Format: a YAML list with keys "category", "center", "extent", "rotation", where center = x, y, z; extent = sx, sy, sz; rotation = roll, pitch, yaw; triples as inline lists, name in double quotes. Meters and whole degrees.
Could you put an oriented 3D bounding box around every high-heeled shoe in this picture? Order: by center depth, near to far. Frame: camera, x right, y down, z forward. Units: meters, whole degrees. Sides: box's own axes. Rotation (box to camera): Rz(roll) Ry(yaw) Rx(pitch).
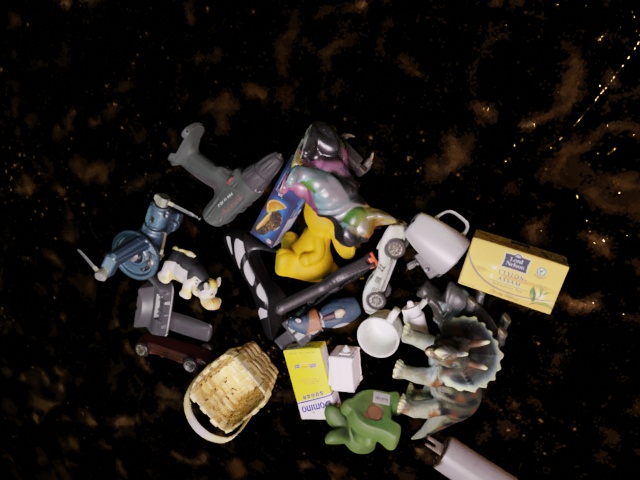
- category: "high-heeled shoe"
  center: [-0.154, 0.098, 1.194]
  extent: [0.145, 0.086, 0.248]
  rotation: [11, 106, 25]

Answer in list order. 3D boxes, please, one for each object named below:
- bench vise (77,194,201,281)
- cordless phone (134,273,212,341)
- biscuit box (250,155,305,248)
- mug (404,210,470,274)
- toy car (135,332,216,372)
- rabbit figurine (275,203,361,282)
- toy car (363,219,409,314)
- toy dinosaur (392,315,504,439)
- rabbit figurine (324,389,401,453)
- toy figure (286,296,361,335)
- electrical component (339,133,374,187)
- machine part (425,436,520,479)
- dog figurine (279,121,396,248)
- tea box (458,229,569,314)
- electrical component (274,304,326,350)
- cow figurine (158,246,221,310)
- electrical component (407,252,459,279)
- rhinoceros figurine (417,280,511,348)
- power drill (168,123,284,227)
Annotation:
- category: "bench vise"
  center: [-0.396, 0.011, 1.173]
  extent: [0.129, 0.240, 0.223]
  rotation: [41, 120, 0]
- category: "cordless phone"
  center: [-0.344, 0.171, 1.299]
  extent: [0.184, 0.089, 0.146]
  rotation: [16, 110, 5]
- category: "biscuit box"
  center: [-0.068, -0.083, 1.114]
  extent: [0.063, 0.059, 0.202]
  rotation: [36, 115, 9]
- category: "mug"
  center: [0.216, -0.010, 0.989]
  extent: [0.107, 0.081, 0.109]
  rotation: [37, 94, 0]
- category: "toy car"
  center: [-0.353, 0.272, 1.315]
  extent: [0.202, 0.089, 0.053]
  rotation: [14, 110, 16]
- category: "rabbit figurine"
  center: [-0.002, -0.003, 1.078]
  extent: [0.162, 0.122, 0.173]
  rotation: [18, 111, 11]
- category: "toy car"
  center: [0.129, 0.055, 1.068]
  extent: [0.056, 0.073, 0.201]
  rotation: [22, 112, 10]
- category: "toy dinosaur"
  center: [0.248, 0.280, 1.035]
  extent: [0.192, 0.131, 0.404]
  rotation: [7, 136, 25]
- category: "rabbit figurine"
  center: [0.088, 0.410, 1.155]
  extent: [0.159, 0.121, 0.170]
  rotation: [6, 132, -7]
- category: "toy figure"
  center: [0.008, 0.161, 1.119]
  extent: [0.154, 0.064, 0.058]
  rotation: [-19, 60, -10]
- category: "electrical component"
  center: [0.057, -0.160, 1.054]
  extent: [0.102, 0.045, 0.078]
  rotation: [43, 143, 8]
- category: "machine part"
  center: [0.326, 0.485, 1.111]
  extent: [0.243, 0.079, 0.079]
  rotation: [32, 114, 11]
- category: "dog figurine"
  center: [0.043, -0.096, 0.999]
  extent: [0.219, 0.108, 0.191]
  rotation: [28, 73, -13]
- category: "tea box"
  center: [0.352, 0.055, 0.983]
  extent: [0.170, 0.068, 0.098]
  rotation: [18, 111, 17]
- category: "electrical component"
  center: [-0.044, 0.197, 1.192]
  extent: [0.075, 0.048, 0.119]
  rotation: [48, 116, 3]
- category: "cow figurine"
  center: [-0.288, 0.087, 1.248]
  extent: [0.167, 0.068, 0.098]
  rotation: [32, 106, 12]
- category: "electrical component"
  center: [0.220, 0.044, 1.057]
  extent: [0.094, 0.021, 0.063]
  rotation: [-32, 92, 25]
- category: "rhinoceros figurine"
  center: [0.277, 0.143, 1.041]
  extent: [0.190, 0.073, 0.112]
  rotation: [39, 126, 5]
- category: "power drill"
  center: [-0.208, -0.156, 1.146]
  extent: [0.207, 0.086, 0.232]
  rotation: [40, 118, -2]
